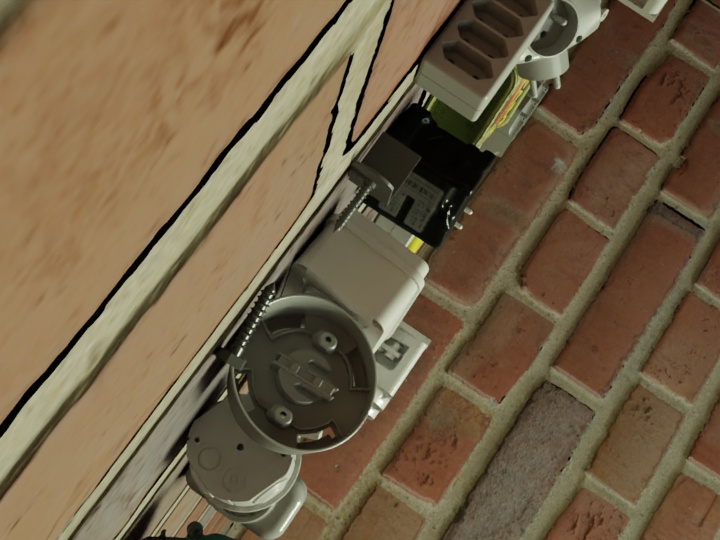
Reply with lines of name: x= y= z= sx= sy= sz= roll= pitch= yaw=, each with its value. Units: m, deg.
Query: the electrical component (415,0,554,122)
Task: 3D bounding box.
electrical component: x=0.076 y=-0.138 z=0.695 sx=0.083 sy=0.047 sz=0.075 roll=-55 pitch=176 yaw=-16

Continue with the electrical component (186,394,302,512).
electrical component: x=-0.082 y=0.127 z=0.754 sx=0.080 sy=0.080 sz=0.051 roll=-55 pitch=171 yaw=-15

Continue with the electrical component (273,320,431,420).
electrical component: x=-0.012 y=0.067 z=0.898 sx=0.060 sy=0.105 sz=0.186 roll=-55 pitch=176 yaw=-12

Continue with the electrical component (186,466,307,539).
electrical component: x=-0.094 y=0.178 z=0.894 sx=0.053 sy=0.095 sz=0.059 roll=-56 pitch=176 yaw=-5

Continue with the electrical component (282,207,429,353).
electrical component: x=-0.007 y=0.016 z=0.748 sx=0.057 sy=0.078 sz=0.113 roll=-51 pitch=174 yaw=-26

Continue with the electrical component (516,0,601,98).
electrical component: x=0.127 y=-0.159 z=0.755 sx=0.077 sy=0.044 sz=0.079 roll=-22 pitch=125 yaw=-11

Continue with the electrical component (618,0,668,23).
electrical component: x=0.209 y=-0.273 z=0.750 sx=0.186 sy=0.105 sz=0.060 roll=-54 pitch=175 yaw=-31

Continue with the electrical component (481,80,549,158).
electrical component: x=0.172 y=-0.194 z=1.290 sx=0.089 sy=0.062 sz=0.150 roll=-59 pitch=175 yaw=37

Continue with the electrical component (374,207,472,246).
electrical component: x=0.072 y=-0.068 z=1.035 sx=0.138 sy=0.074 sz=0.052 roll=-58 pitch=175 yaw=30

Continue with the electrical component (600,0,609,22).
electrical component: x=0.181 y=-0.241 z=0.936 sx=0.040 sy=0.078 sz=0.040 roll=-45 pitch=160 yaw=-21

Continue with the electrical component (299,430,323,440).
electrical component: x=-0.068 y=0.112 z=0.870 sx=0.042 sy=0.081 sz=0.063 roll=77 pitch=25 yaw=-85

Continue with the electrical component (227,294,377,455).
electrical component: x=-0.039 y=0.070 z=0.694 sx=0.099 sy=0.099 sz=0.064 roll=-54 pitch=-178 yaw=-24
